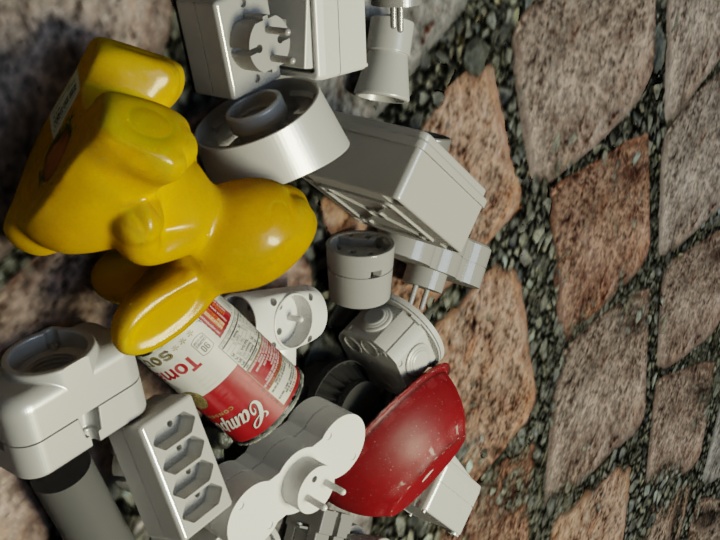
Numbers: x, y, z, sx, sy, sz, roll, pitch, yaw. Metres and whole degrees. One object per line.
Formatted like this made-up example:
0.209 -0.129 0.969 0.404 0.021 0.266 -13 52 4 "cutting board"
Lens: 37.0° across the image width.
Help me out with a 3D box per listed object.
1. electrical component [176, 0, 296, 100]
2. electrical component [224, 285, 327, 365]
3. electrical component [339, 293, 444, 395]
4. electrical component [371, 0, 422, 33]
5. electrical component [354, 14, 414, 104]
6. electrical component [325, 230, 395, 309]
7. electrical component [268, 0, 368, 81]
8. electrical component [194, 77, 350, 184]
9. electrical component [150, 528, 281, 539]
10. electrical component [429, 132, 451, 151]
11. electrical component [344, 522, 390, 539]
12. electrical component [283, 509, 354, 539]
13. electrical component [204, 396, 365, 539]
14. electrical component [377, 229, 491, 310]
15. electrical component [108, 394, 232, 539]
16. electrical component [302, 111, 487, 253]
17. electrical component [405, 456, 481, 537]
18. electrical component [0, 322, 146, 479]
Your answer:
-0.072 -0.149 0.700 0.047 0.077 0.065 -36 128 -40 "electrical component"
-0.065 0.053 0.803 0.077 0.044 0.079 -7 101 -51 "electrical component"
0.026 0.061 0.896 0.051 0.080 0.080 -45 134 -25 "electrical component"
0.026 -0.207 0.767 0.052 0.138 0.073 -6 112 -12 "electrical component"
0.021 -0.166 0.843 0.044 0.044 0.065 6 93 -52 "electrical component"
0.000 0.000 0.863 0.055 0.055 0.047 -26 125 -44 "electrical component"
-0.038 -0.183 0.744 0.061 0.062 0.096 -25 121 -45 "electrical component"
-0.060 -0.085 0.725 0.099 0.099 0.064 -46 128 -32 "electrical component"
-0.104 0.227 0.805 0.108 0.060 0.108 -21 119 -46 "electrical component"
0.049 -0.083 0.907 0.044 0.044 0.065 -7 112 -50 "electrical component"
-0.005 0.246 0.941 0.045 0.055 0.045 -21 119 -46 "electrical component"
-0.038 0.227 0.902 0.066 0.048 0.055 29 71 -52 "electrical component"
-0.044 0.150 0.768 0.138 0.074 0.052 -34 130 -36 "electrical component"
0.059 -0.002 0.938 0.138 0.052 0.073 22 85 -52 "electrical component"
-0.138 0.129 0.714 0.047 0.076 0.083 -33 110 -46 "electrical component"
0.024 -0.067 0.825 0.109 0.109 0.056 35 77 -51 "electrical component"
0.063 0.198 1.004 0.096 0.062 0.061 46 67 -49 "electrical component"
-0.184 0.074 0.657 0.095 0.054 0.059 -33 127 -41 "electrical component"
